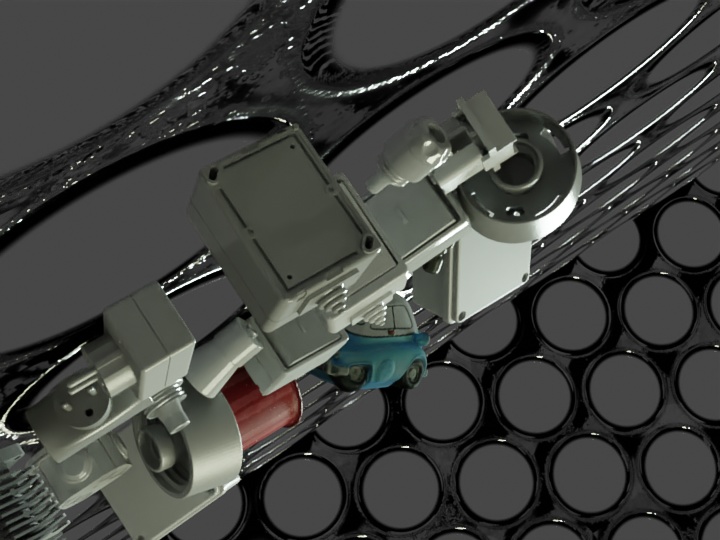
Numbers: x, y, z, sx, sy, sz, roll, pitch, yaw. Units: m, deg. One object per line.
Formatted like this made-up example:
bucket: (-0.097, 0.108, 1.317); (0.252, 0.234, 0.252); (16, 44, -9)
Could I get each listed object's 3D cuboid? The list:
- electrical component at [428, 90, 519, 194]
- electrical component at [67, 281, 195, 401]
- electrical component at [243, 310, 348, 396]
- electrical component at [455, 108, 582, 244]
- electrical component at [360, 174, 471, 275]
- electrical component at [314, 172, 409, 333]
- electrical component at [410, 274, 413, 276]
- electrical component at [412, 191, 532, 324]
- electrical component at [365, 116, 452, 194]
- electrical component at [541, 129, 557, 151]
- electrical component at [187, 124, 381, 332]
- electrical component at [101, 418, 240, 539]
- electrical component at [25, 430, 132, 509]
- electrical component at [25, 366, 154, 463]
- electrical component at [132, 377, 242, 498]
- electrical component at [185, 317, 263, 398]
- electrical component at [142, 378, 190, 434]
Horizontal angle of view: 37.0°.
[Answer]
electrical component: (0.072, -0.086, 0.747); (0.064, 0.042, 0.081); (-32, 171, 6)
electrical component: (-0.150, 0.055, 0.676); (0.076, 0.047, 0.083); (-31, 170, -21)
electrical component: (-0.058, 0.059, 0.970); (0.096, 0.061, 0.061); (-27, 169, -37)
electrical component: (0.118, -0.072, 0.818); (0.099, 0.099, 0.064); (-35, 165, 3)
electrical component: (0.028, -0.032, 0.805); (0.096, 0.061, 0.061); (-35, 171, 3)
electrical component: (-0.012, -0.006, 0.692); (0.062, 0.096, 0.061); (-33, 171, -7)
electrical component: (0.039, -0.012, 1.007); (0.062, 0.043, 0.043); (-35, 171, 12)
electrical component: (0.102, -0.024, 0.971); (0.109, 0.056, 0.108); (-28, 131, -35)
electrical component: (0.028, -0.070, 0.695); (0.061, 0.035, 0.035); (-38, 171, 32)
electrical component: (0.128, -0.094, 0.910); (0.044, 0.044, 0.065); (-25, 171, -47)
electrical component: (-0.038, -0.014, 0.556); (0.062, 0.096, 0.061); (-30, 170, -25)
electrical component: (-0.193, 0.193, 1.044); (0.109, 0.108, 0.056); (-37, 173, 13)
electrical component: (-0.236, 0.162, 0.907); (0.080, 0.051, 0.080); (-33, 171, -6)
electrical component: (-0.187, 0.091, 0.735); (0.077, 0.044, 0.079); (-32, 171, -12)
electrical component: (-0.159, 0.148, 0.944); (0.060, 0.108, 0.108); (-19, 164, -38)
electrical component: (-0.114, 0.071, 0.905); (0.065, 0.044, 0.044); (-40, 170, 6)
electrical component: (-0.153, 0.094, 0.817); (0.048, 0.062, 0.048); (-33, 171, -6)
